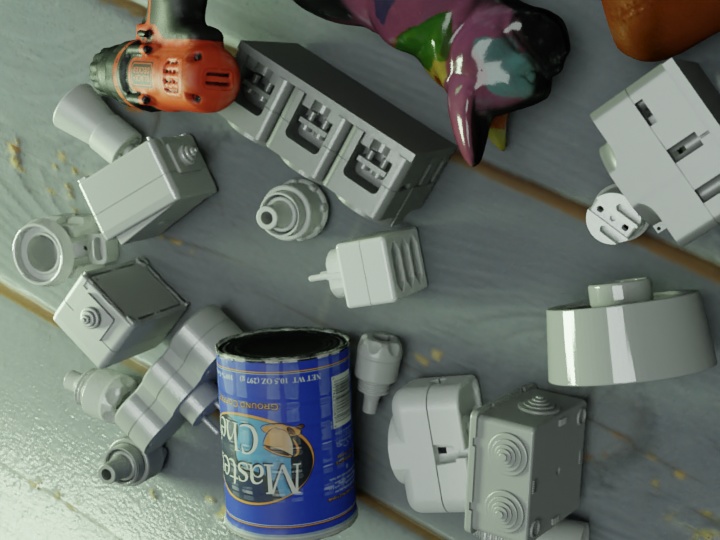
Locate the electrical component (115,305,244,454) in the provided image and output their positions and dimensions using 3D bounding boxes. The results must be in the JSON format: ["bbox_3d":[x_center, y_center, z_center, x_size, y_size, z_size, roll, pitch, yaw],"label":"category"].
[{"bbox_3d":[-0.135,0.102,0.876,0.074,0.052,0.138,43,111,11],"label":"electrical component"}]

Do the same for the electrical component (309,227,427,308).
[{"bbox_3d":[0.000,0.000,0.793,0.077,0.066,0.047,-9,95,25],"label":"electrical component"}]

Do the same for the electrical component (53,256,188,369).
[{"bbox_3d":[-0.198,0.037,0.869,0.062,0.096,0.061,44,113,11],"label":"electrical component"}]

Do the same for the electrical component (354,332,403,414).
[{"bbox_3d":[0.012,0.080,0.819,0.035,0.035,0.061,16,107,20],"label":"electrical component"}]

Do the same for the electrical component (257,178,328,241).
[{"bbox_3d":[-0.056,-0.043,0.811,0.048,0.062,0.048,4,101,23],"label":"electrical component"}]

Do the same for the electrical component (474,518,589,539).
[{"bbox_3d":[0.123,0.198,0.787,0.081,0.043,0.043,7,102,22],"label":"electrical component"}]

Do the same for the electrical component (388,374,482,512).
[{"bbox_3d":[0.059,0.129,0.797,0.059,0.054,0.095,-7,97,24],"label":"electrical component"}]

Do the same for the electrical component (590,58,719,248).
[{"bbox_3d":[0.195,-0.072,0.647,0.062,0.150,0.089,-36,85,24],"label":"electrical component"}]

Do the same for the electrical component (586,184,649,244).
[{"bbox_3d":[0.173,-0.037,0.721,0.040,0.046,0.040,5,101,23],"label":"electrical component"}]

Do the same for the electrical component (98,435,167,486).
[{"bbox_3d":[-0.196,0.162,0.910,0.043,0.062,0.043,5,102,23],"label":"electrical component"}]

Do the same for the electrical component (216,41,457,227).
[{"bbox_3d":[-0.020,-0.098,0.769,0.150,0.089,0.061,35,111,14],"label":"electrical component"}]

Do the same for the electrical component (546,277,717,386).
[{"bbox_3d":[0.174,0.037,0.704,0.108,0.108,0.060,-8,90,25],"label":"electrical component"}]

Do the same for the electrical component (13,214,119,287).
[{"bbox_3d":[-0.253,-0.017,0.904,0.078,0.057,0.058,3,101,23],"label":"electrical component"}]

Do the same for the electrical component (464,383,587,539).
[{"bbox_3d":[0.117,0.134,0.749,0.048,0.100,0.099,10,104,35],"label":"electrical component"}]

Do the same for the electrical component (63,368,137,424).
[{"bbox_3d":[-0.225,0.104,0.922,0.062,0.043,0.043,18,106,21],"label":"electrical component"}]

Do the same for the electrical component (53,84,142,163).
[{"bbox_3d":[-0.211,-0.115,0.878,0.065,0.044,0.044,39,112,7],"label":"electrical component"}]

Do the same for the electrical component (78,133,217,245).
[{"bbox_3d":[-0.161,-0.066,0.852,0.096,0.062,0.061,-26,88,25],"label":"electrical component"}]
